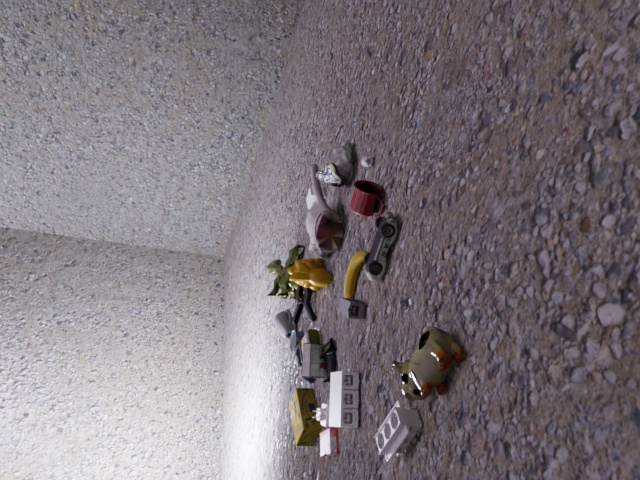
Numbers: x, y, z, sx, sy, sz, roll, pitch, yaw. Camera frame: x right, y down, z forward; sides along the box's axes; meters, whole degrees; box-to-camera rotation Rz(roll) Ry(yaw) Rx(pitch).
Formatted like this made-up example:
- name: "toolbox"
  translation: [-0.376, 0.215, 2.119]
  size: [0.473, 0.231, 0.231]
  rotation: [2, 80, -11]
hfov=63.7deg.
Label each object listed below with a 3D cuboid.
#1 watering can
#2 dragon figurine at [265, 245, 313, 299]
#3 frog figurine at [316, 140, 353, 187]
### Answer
- name: "watering can"
  translation: [0.006, -0.094, 1.861]
  size: [0.226, 0.104, 0.344]
  rotation: [-140, 44, -70]
- name: "dragon figurine"
  translation: [-0.122, 0.132, 2.200]
  size: [0.407, 0.121, 0.246]
  rotation: [-12, 62, 53]
- name: "frog figurine"
  translation: [0.078, -0.270, 1.836]
  size: [0.162, 0.123, 0.134]
  rotation: [-50, -9, -31]
